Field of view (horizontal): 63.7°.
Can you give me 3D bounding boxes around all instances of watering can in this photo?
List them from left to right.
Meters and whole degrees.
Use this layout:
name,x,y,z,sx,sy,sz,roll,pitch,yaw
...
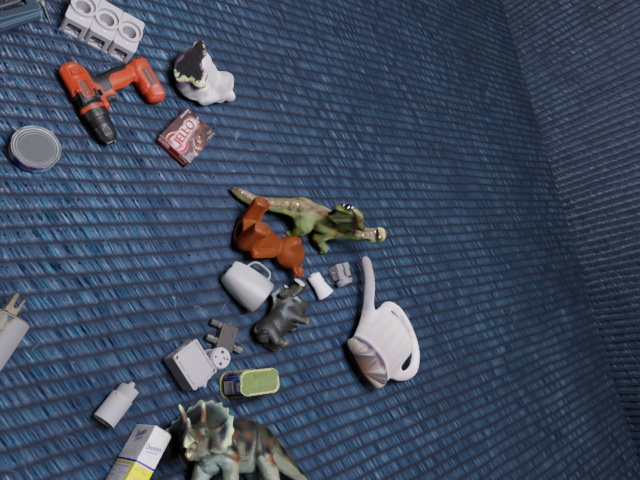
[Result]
name,x,y,z,sx,sy,sz,roll,pitch,yaw
watering can,0.149,0.235,1.364,0.228,0.103,0.346,-36,99,-41

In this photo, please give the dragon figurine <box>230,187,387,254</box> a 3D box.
name,x,y,z,sx,sy,sz,roll,pitch,yaw
dragon figurine,0.004,-0.064,1.269,0.407,0.241,0.124,22,67,-35

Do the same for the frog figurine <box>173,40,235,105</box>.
name,x,y,z,sx,sy,sz,roll,pitch,yaw
frog figurine,-0.281,-0.393,1.259,0.139,0.122,0.158,68,11,12
